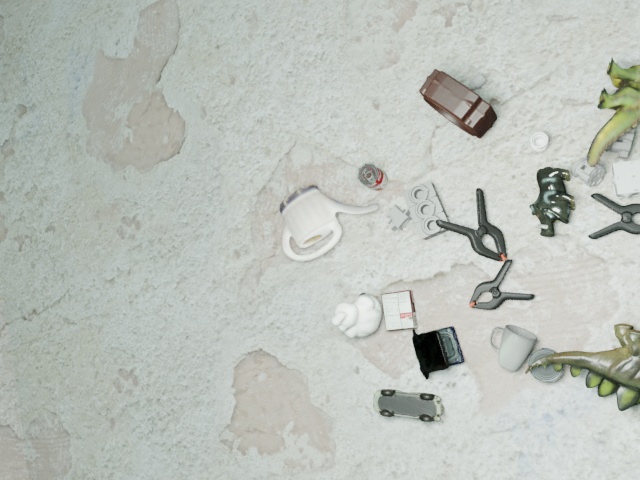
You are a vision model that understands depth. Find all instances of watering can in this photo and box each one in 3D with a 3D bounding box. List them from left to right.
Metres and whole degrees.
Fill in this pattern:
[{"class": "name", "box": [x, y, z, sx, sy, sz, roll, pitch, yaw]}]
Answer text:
[{"class": "watering can", "box": [0.005, -0.082, 1.629, 0.344, 0.103, 0.227, -35, 70, 17]}]

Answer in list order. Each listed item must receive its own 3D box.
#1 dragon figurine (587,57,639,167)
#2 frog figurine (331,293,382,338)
[{"class": "dragon figurine", "box": [0.825, -0.346, 1.283, 0.243, 0.121, 0.413, 14, 80, 18]}, {"class": "frog figurine", "box": [0.111, 0.222, 1.509, 0.124, 0.159, 0.136, 41, 101, 22]}]
